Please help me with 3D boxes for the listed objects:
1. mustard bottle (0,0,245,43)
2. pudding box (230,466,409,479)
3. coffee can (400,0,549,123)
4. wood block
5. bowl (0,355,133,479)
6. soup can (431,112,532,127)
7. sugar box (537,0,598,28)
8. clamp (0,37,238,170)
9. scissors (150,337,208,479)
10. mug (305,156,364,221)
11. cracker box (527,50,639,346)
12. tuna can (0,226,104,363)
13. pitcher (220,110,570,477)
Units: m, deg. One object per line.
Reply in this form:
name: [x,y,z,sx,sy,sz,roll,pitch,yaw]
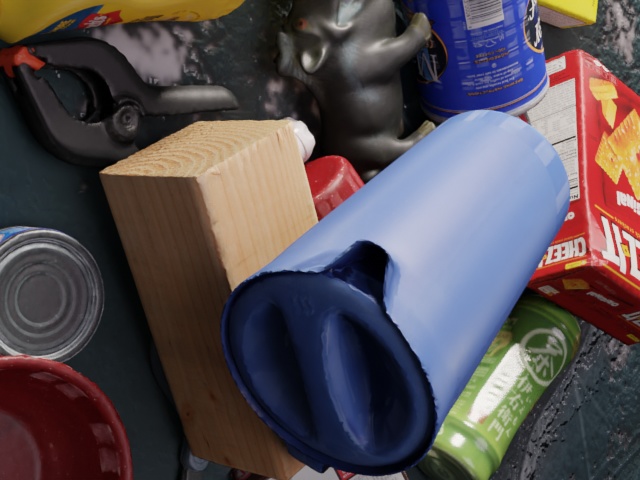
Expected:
mustard bottle: [-0.138,-0.150,0.624,0.191,0.096,0.058,-16,103,-39]
pudding box: [0.004,0.179,0.777,0.113,0.039,0.090,-31,113,-13]
coffee can: [0.115,-0.172,0.811,0.102,0.103,0.140,-41,131,-31]
wood block: [-0.051,0.036,0.677,0.090,0.090,0.206,-34,119,-42]
bowl: [-0.191,0.144,0.618,0.161,0.055,0.162,-2,93,-40]
soup can: [0.114,-0.072,0.858,0.102,0.069,0.068,-39,116,-31]
sugar box: [0.172,-0.248,0.914,0.175,0.048,0.093,7,87,-41]
clamp: [-0.123,-0.082,0.679,0.171,0.039,0.120,44,58,-40]
scissors: [-0.096,0.133,0.722,0.096,0.016,0.201,33,70,-39]
mug: [-0.005,0.001,0.757,0.117,0.093,0.081,-33,112,4]
cracker box: [0.250,-0.037,0.934,0.164,0.072,0.213,27,55,-38]
tuna can: [-0.174,0.035,0.642,0.085,0.034,0.086,-2,93,-40]
pitcher: [0.057,0.024,0.649,0.242,0.149,0.145,-43,110,-45]
